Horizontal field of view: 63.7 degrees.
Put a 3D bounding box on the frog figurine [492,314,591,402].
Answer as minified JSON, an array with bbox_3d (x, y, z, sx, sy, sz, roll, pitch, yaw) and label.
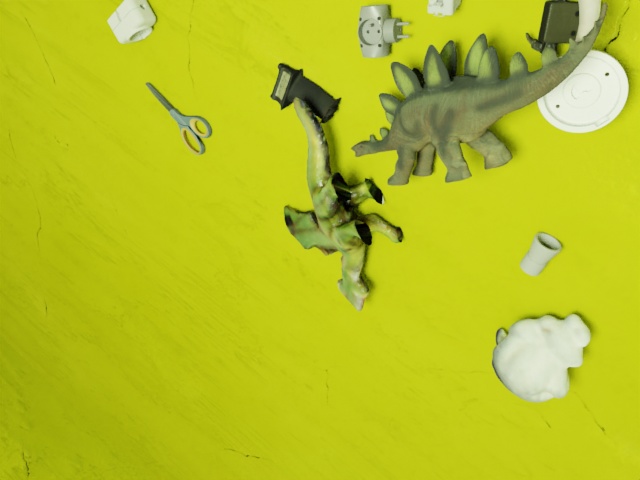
[{"bbox_3d":[0.372,0.194,0.853,0.157,0.123,0.139,-37,71,51],"label":"frog figurine"}]

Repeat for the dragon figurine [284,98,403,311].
[{"bbox_3d":[0.003,-0.050,0.992,0.240,0.124,0.409,-25,97,47],"label":"dragon figurine"}]

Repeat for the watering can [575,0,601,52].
[{"bbox_3d":[0.305,-0.407,0.576,0.225,0.105,0.343,29,106,10],"label":"watering can"}]
